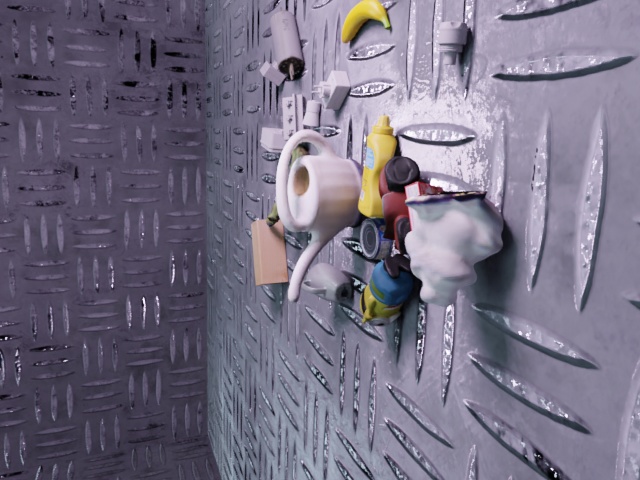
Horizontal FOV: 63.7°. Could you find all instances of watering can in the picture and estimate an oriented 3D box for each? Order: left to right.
[{"bbox_3d":[0.003,-0.054,1.079,0.104,0.225,0.347,0,92,50],"label":"watering can"}]

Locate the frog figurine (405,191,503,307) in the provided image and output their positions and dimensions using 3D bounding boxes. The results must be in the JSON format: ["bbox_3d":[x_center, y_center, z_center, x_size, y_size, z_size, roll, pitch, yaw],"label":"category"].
[{"bbox_3d":[0.191,0.011,0.735,0.123,0.137,0.159,-27,-68,-76],"label":"frog figurine"}]

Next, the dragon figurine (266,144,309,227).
[{"bbox_3d":[-0.074,-0.152,1.473,0.410,0.122,0.244,3,77,67],"label":"dragon figurine"}]
